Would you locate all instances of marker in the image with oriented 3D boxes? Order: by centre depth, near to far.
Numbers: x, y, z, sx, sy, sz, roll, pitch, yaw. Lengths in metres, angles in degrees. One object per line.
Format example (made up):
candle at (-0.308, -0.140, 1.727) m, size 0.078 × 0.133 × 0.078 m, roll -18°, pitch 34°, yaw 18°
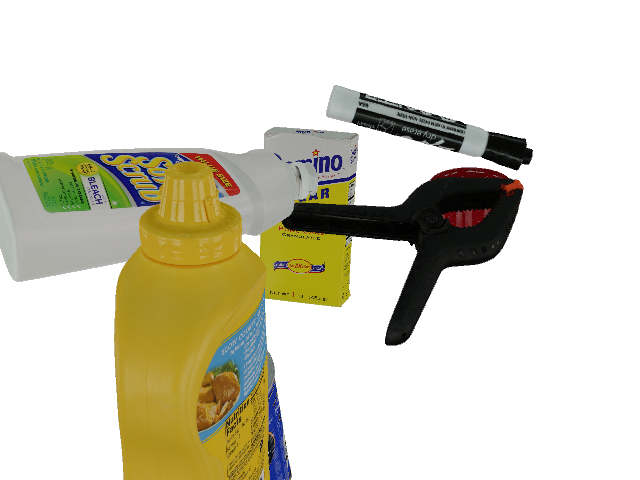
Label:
marker at (0.063, -0.064, 0.613) m, size 0.121 × 0.020 × 0.020 m, roll 15°, pitch -1°, yaw -4°

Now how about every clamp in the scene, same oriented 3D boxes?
clamp at (0.093, 0.002, 0.900) m, size 0.209 × 0.036 × 0.165 m, roll -17°, pitch 51°, yaw -21°

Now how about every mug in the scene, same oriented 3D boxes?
mug at (0.181, -0.035, 1.246) m, size 0.093 × 0.081 × 0.117 m, roll 18°, pitch 33°, yaw 37°

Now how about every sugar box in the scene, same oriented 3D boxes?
sugar box at (-0.013, -0.025, 1.098) m, size 0.093 × 0.176 × 0.048 m, roll 5°, pitch 16°, yaw 13°

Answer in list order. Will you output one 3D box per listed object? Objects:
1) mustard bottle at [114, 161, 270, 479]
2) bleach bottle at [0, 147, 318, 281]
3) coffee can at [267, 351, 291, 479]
mustard bottle at (-0.053, 0.059, 0.455) m, size 0.058 × 0.192 × 0.096 m, roll 9°, pitch 26°, yaw 16°
bleach bottle at (-0.124, -0.036, 0.834) m, size 0.250 × 0.068 × 0.103 m, roll -11°, pitch 47°, yaw -24°
coffee can at (-0.084, 0.167, 0.948) m, size 0.103 × 0.140 × 0.103 m, roll -4°, pitch 39°, yaw 3°
